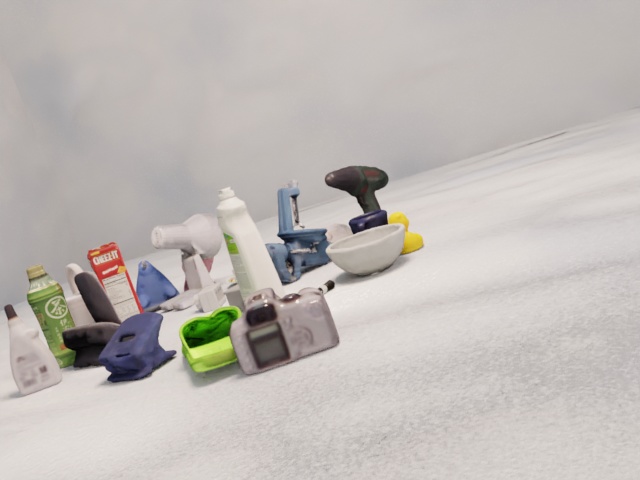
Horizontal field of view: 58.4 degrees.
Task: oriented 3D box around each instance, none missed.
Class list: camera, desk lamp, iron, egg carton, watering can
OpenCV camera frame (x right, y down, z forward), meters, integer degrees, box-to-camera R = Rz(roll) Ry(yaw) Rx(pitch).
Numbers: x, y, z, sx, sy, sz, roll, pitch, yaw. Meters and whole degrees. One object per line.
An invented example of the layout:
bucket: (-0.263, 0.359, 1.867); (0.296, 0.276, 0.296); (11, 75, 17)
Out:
camera: (-0.057, 0.112, 0.835); (0.143, 0.101, 0.137); (-19, 8, -2)
desk lamp: (-0.338, 0.049, 1.485); (0.117, 0.213, 0.204); (-11, 11, 39)
iron: (-0.469, 0.116, 1.583); (0.119, 0.141, 0.257); (-21, 9, -19)
egg carton: (0.014, 0.005, 1.506); (0.150, 0.069, 0.107); (-20, 8, -10)
watering can: (-0.570, 0.147, 1.412); (0.100, 0.194, 0.173); (-14, 9, 29)

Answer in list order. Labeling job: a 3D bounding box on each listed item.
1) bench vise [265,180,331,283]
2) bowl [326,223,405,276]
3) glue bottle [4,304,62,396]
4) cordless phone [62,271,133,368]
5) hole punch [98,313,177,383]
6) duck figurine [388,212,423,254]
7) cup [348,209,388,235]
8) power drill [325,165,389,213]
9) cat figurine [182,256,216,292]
bench vise: (-0.066, -0.022, 1.332); (0.121, 0.220, 0.208); (-13, 10, 33)
bowl: (0.100, 0.027, 1.151); (0.167, 0.075, 0.167); (-18, 8, 3)
glue bottle: (-0.556, 0.202, 1.083); (0.078, 0.173, 0.037); (-19, 8, -7)
cordless phone: (-0.459, 0.154, 1.148); (0.147, 0.185, 0.094); (-14, 9, 27)
hole punch: (-0.317, 0.182, 0.980); (0.108, 0.091, 0.101); (-14, 9, 30)
duck figurine: (0.178, -0.019, 1.246); (0.077, 0.086, 0.104); (-20, 8, -9)
cup: (0.116, -0.010, 1.291); (0.091, 0.095, 0.118); (-15, 9, 21)
power drill: (0.112, -0.094, 1.456); (0.075, 0.208, 0.230); (-12, 11, 38)
cat figurine: (-0.342, 0.085, 1.593); (0.127, 0.118, 0.067); (-11, 11, 43)
